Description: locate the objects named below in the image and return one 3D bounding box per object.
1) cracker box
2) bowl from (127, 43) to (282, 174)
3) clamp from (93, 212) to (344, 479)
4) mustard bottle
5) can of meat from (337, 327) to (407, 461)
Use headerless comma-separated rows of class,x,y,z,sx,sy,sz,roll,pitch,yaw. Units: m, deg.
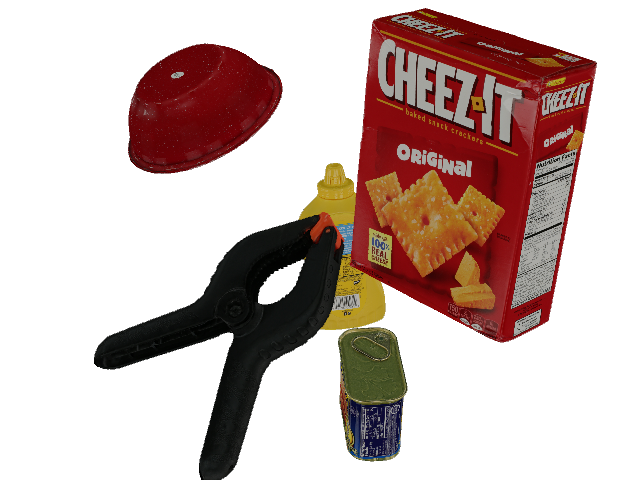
cracker box,0.107,-0.051,0.816,0.071,0.214,0.164,-21,36,-39
bowl,-0.120,-0.135,0.997,0.162,0.055,0.162,-18,38,14
clamp,-0.044,0.059,0.644,0.171,0.120,0.039,-40,-23,-1
mustard bottle,0.021,0.005,1.211,0.096,0.192,0.058,-6,24,-4
can of meat,0.048,0.148,1.021,0.057,0.084,0.102,-3,36,-4
